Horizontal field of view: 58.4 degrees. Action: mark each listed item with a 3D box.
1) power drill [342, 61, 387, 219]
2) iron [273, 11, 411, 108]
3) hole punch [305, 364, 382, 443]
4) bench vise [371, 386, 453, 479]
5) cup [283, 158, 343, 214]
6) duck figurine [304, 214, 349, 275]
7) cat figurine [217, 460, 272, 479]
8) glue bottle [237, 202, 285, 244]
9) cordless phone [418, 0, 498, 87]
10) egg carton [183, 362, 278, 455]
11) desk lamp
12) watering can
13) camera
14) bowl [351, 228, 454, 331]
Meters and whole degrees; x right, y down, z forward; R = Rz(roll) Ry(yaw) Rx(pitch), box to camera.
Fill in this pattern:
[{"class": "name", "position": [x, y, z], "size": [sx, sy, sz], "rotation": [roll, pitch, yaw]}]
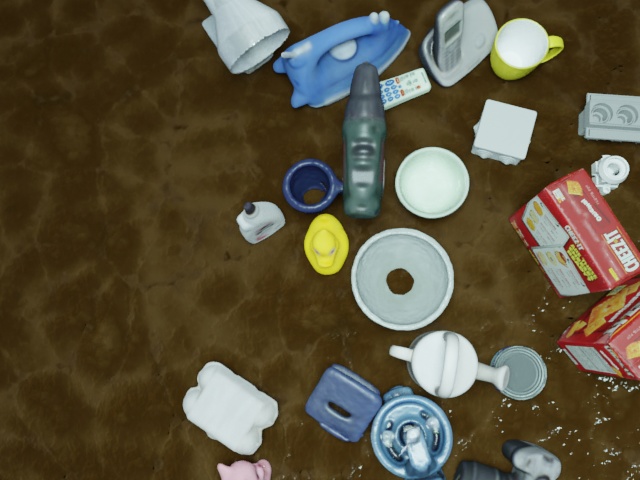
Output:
[{"class": "power drill", "position": [0.070, -0.140, 0.927], "size": [0.075, 0.208, 0.230], "rotation": [0, 81, 5]}, {"class": "iron", "position": [0.045, -0.339, 0.995], "size": [0.258, 0.141, 0.118], "rotation": [-27, 80, -1]}, {"class": "hole punch", "position": [0.039, 0.266, 0.922], "size": [0.108, 0.091, 0.101], "rotation": [30, 84, 8]}, {"class": "bench vise", "position": [0.157, 0.322, 0.839], "size": [0.121, 0.220, 0.207], "rotation": [-35, 80, -2]}, {"class": "cup", "position": [0.000, -0.083, 0.980], "size": [0.117, 0.095, 0.092], "rotation": [1, 81, 4]}, {"class": "duck figurine", "position": [0.009, 0.003, 0.970], "size": [0.077, 0.086, 0.104], "rotation": [-3, 80, 4]}, {"class": "cat figurine", "position": [-0.109, 0.398, 0.897], "size": [0.067, 0.118, 0.128], "rotation": [-25, 80, 0]}, {"class": "glue bottle", "position": [-0.104, -0.037, 0.940], "size": [0.078, 0.173, 0.037], "rotation": [-37, 80, -2]}, {"class": "cordless phone", "position": [0.240, -0.357, 0.962], "size": [0.147, 0.185, 0.094], "rotation": [-44, 80, -3]}, {"class": "egg carton", "position": [-0.149, 0.278, 0.944], "size": [0.150, 0.069, 0.107], "rotation": [31, 84, 8]}, {"class": "desk lamp", "position": [-0.141, -0.367, 0.977], "size": [0.118, 0.213, 0.203], "rotation": [-35, 80, -2]}, {"class": "watering can", "position": [0.196, 0.188, 0.871], "size": [0.173, 0.194, 0.101], "rotation": [-9, 80, 3]}, {"class": "camera", "position": [0.283, 0.378, 0.881], "size": [0.136, 0.101, 0.143], "rotation": [18, 82, 7]}, {"class": "bowl", "position": [0.135, 0.068, 0.956], "size": [0.167, 0.075, 0.167], "rotation": [-1, 81, 4]}]
